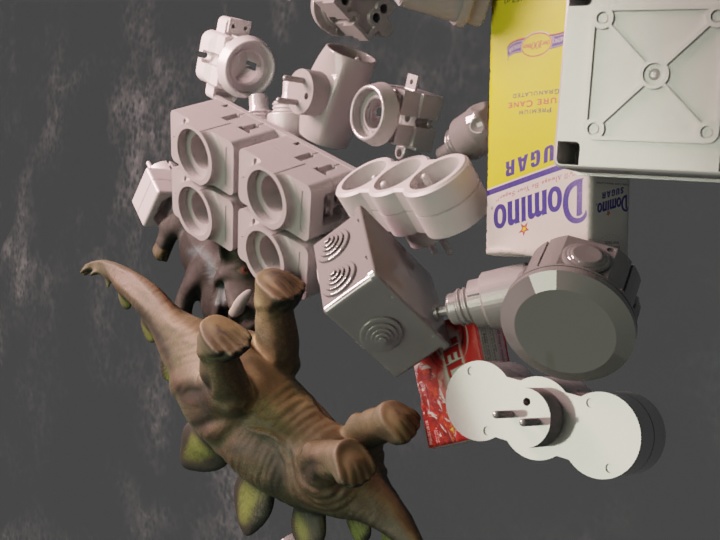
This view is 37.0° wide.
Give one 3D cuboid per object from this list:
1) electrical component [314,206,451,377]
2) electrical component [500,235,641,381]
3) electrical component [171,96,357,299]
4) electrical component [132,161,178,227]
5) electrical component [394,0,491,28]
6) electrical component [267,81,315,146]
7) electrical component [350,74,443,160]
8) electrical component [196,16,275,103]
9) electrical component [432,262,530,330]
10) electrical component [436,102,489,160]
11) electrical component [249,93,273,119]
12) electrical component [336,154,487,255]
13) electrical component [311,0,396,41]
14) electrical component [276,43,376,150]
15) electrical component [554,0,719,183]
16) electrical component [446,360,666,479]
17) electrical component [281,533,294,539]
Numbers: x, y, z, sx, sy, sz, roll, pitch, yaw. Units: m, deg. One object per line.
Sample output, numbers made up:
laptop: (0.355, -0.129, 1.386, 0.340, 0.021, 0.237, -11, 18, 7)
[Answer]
electrical component: (0.013, 0.016, 0.763, 0.048, 0.100, 0.099, -36, 32, 17)
electrical component: (0.129, 0.023, 0.648, 0.080, 0.051, 0.080, 13, 128, 17)
electrical component: (-0.089, -0.064, 0.916, 0.186, 0.060, 0.105, 31, 130, 37)
electrical component: (-0.197, -0.085, 1.100, 0.047, 0.066, 0.076, -58, 47, 33)
electrical component: (0.059, -0.218, 0.745, 0.113, 0.057, 0.078, -103, 29, -66)
electrical component: (-0.060, -0.134, 0.943, 0.043, 0.043, 0.062, 3, 90, 52)
electrical component: (0.027, -0.117, 0.820, 0.048, 0.055, 0.066, 30, 112, 49)
electrical component: (-0.115, -0.193, 1.005, 0.057, 0.058, 0.078, 32, 114, 51)
electrical component: (0.088, 0.021, 0.729, 0.078, 0.040, 0.040, -14, 76, 20)
electrical component: (0.077, -0.094, 0.772, 0.061, 0.035, 0.035, -29, 66, 51)
electrical component: (-0.091, -0.129, 0.983, 0.043, 0.043, 0.062, -19, 73, 51)
electrical component: (0.045, -0.041, 0.798, 0.138, 0.052, 0.073, 6, 133, 56)
electrical component: (-0.009, -0.214, 0.872, 0.048, 0.066, 0.055, -53, 30, -10)
electrical component: (-0.033, -0.143, 0.878, 0.043, 0.079, 0.077, 42, 122, 43)
electrical component: (0.171, -0.106, 0.603, 0.109, 0.056, 0.108, 6, 94, 27)
electrical component: (0.110, 0.092, 0.668, 0.138, 0.074, 0.052, 12, 93, 39)
electrical component: (-0.044, 0.254, 0.911, 0.055, 0.045, 0.045, 36, 117, 47)
